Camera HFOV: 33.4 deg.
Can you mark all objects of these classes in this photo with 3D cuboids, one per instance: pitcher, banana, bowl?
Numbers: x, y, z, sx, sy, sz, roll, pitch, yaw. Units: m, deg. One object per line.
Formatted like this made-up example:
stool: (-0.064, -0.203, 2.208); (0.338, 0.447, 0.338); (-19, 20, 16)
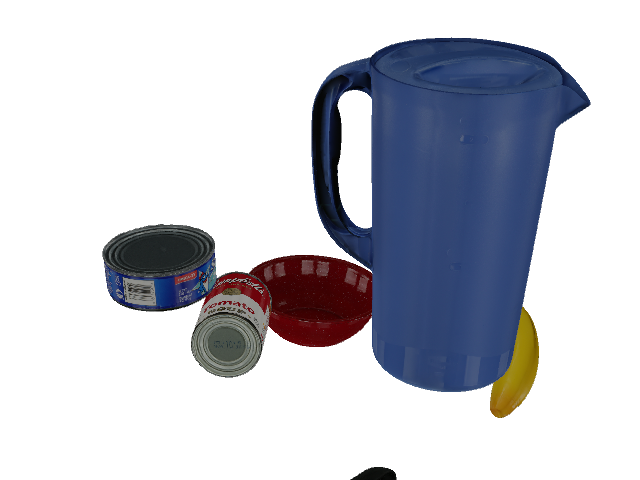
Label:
pitcher: (0.085, -0.018, 0.772); (0.144, 0.243, 0.149); (-15, 31, -32)
banana: (0.189, 0.107, 1.088); (0.070, 0.037, 0.198); (-28, 28, 11)
bowl: (-0.007, 0.076, 1.224); (0.162, 0.055, 0.162); (4, 26, -2)

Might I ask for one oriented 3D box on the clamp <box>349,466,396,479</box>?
clamp: (-0.037, 0.200, 0.644); (0.210, 0.036, 0.164); (-4, 27, 3)

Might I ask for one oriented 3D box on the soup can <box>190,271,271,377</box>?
soup can: (-0.085, 0.080, 1.026); (0.068, 0.068, 0.102); (0, 20, 3)

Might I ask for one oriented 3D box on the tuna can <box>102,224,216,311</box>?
tuna can: (-0.123, 0.020, 0.822); (0.086, 0.034, 0.086); (-1, 26, 0)
